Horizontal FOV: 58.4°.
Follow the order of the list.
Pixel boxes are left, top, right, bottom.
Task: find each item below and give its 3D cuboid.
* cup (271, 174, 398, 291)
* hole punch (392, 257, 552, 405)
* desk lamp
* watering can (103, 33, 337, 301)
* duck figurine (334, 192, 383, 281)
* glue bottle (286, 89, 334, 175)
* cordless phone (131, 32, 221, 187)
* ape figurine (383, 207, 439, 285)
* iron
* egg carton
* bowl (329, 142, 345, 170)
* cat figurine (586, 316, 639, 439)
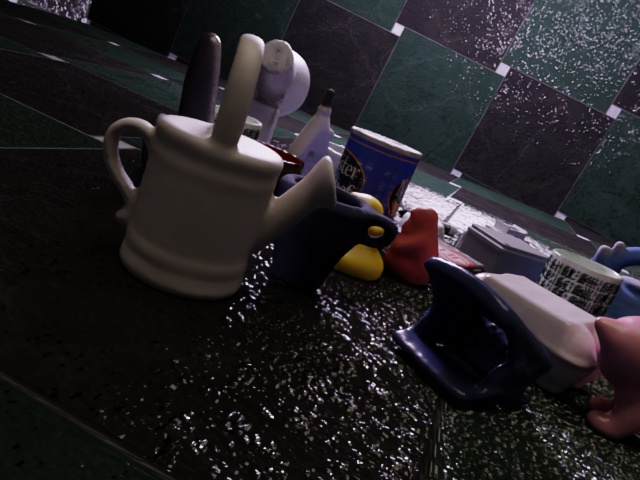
[{"bbox_3d":[0.005,0.002,0.534,0.118,0.095,0.091,21,15,-5],"label":"cup"},{"bbox_3d":[0.130,0.072,0.473,0.101,0.091,0.108,11,18,-34],"label":"hole punch"},{"bbox_3d":[-0.094,-0.231,0.979,0.118,0.213,0.203,21,15,-4],"label":"desk lamp"},{"bbox_3d":[-0.073,-0.059,0.446,0.173,0.194,0.100,12,18,-32],"label":"watering can"},{"bbox_3d":[0.035,-0.013,0.646,0.104,0.086,0.078,27,16,20],"label":"duck figurine"},{"bbox_3d":[-0.011,-0.156,0.912,0.078,0.173,0.037,5,22,-47],"label":"glue bottle"},{"bbox_3d":[-0.133,-0.124,0.605,0.094,0.185,0.147,15,16,-23],"label":"cordless phone"},{"bbox_3d":[0.115,0.002,0.693,0.078,0.092,0.075,6,22,-47],"label":"ape figurine"},{"bbox_3d":[0.465,0.069,0.856,0.259,0.141,0.118,17,16,-18],"label":"iron"},{"bbox_3d":[0.212,0.088,0.574,0.108,0.069,0.149,6,22,-46],"label":"egg carton"},{"bbox_3d":[0.047,-0.134,1.108,0.167,0.075,0.167,20,15,-5],"label":"bowl"},{"bbox_3d":[0.281,0.116,0.477,0.127,0.118,0.067,28,16,23],"label":"cat figurine"}]
